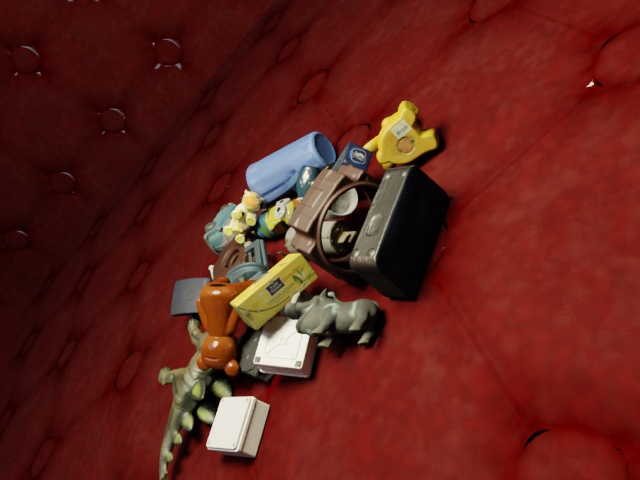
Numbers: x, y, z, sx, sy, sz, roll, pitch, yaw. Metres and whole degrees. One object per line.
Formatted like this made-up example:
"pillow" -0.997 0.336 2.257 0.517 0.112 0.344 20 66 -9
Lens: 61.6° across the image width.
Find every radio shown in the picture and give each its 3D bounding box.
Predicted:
"radio" 0.149 -0.018 0.998 0.073 0.131 0.229 -4 57 50

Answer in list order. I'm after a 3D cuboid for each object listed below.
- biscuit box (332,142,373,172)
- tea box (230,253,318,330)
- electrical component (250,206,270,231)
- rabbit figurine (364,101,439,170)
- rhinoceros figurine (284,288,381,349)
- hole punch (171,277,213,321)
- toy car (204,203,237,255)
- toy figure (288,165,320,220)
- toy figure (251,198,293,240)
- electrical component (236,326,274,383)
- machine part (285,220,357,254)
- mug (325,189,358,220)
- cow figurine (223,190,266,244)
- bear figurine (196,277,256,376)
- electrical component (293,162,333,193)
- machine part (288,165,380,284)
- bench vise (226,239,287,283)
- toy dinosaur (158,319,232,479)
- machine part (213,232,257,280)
"biscuit box" 0.054 -0.142 1.240 0.202 0.059 0.063 128 163 -62
"tea box" -0.096 0.104 1.113 0.169 0.068 0.098 -41 10 -17
"electrical component" -0.170 -0.058 1.543 0.078 0.045 0.102 6 65 57
"rabbit figurine" 0.182 -0.230 1.209 0.162 0.122 0.173 -47 17 28
"rhinoceros figurine" 0.019 0.143 1.020 0.191 0.073 0.112 -2 56 26
"hole punch" -0.354 0.165 1.516 0.116 0.092 0.142 -22 52 37
"toy car" -0.263 -0.031 1.604 0.103 0.109 0.162 7 51 30
"toy figure" -0.036 -0.106 1.323 0.064 0.058 0.154 -149 71 -80
"toy figure" -0.108 -0.052 1.424 0.180 0.089 0.082 -31 57 48
"electrical component" -0.141 0.249 1.198 0.134 0.058 0.115 -3 55 51
"machine part" -0.003 -0.004 1.239 0.243 0.079 0.079 -7 55 51
"mug" 0.024 -0.092 1.188 0.081 0.109 0.107 -19 -7 -19
"cow figurine" -0.192 -0.077 1.438 0.167 0.068 0.098 -54 8 39
"bear figurine" -0.207 0.190 1.192 0.120 0.132 0.195 0 98 26
"electrical component" -0.003 -0.150 1.372 0.119 0.075 0.048 -48 1 15
"machine part" 0.055 -0.030 1.068 0.201 0.201 0.087 -56 35 -5
"bench vise" -0.145 0.075 1.316 0.223 0.128 0.241 -39 39 19
"toy dinosaur" -0.294 0.342 1.270 0.199 0.105 0.471 -1 63 49
"machine part" -0.232 0.060 1.503 0.179 0.056 0.179 -35 36 30
